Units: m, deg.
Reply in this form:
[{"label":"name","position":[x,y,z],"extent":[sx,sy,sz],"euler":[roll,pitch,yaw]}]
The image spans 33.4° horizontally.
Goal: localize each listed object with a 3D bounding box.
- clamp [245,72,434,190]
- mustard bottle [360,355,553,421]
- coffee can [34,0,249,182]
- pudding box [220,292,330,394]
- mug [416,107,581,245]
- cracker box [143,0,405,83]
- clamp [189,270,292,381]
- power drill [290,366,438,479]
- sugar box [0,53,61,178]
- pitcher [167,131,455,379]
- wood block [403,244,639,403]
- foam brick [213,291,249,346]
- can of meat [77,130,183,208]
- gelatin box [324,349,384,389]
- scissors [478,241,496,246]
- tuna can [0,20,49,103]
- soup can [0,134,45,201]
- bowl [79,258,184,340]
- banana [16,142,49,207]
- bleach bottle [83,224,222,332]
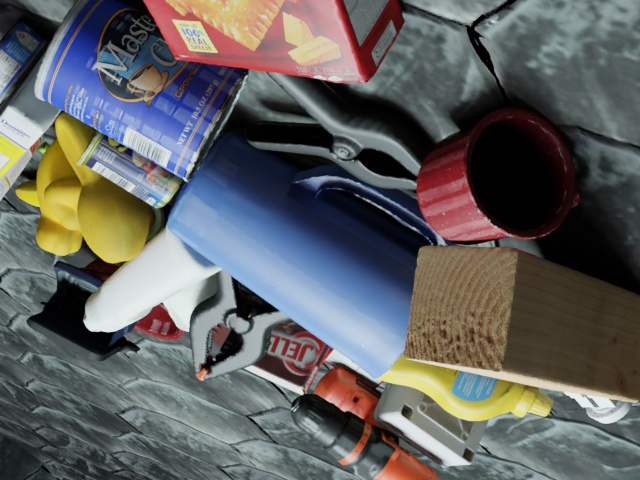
[{"label":"clamp","position":[0.016,-0.081,0.861],"extent":[0.171,0.039,0.120],"euler":[30,156,-5]},{"label":"mustard bottle","position":[0.141,0.125,1.060],"extent":[0.191,0.096,0.058],"euler":[26,153,5]},{"label":"coffee can","position":[-0.143,-0.125,0.864],"extent":[0.140,0.102,0.103],"euler":[30,155,-4]},{"label":"pudding box","position":[-0.047,0.119,1.251],"extent":[0.114,0.090,0.039],"euler":[21,156,17]},{"label":"mug","position":[0.133,-0.039,0.776],"extent":[0.117,0.093,0.082],"euler":[8,169,-24]},{"label":"cracker box","position":[-0.055,-0.198,0.669],"extent":[0.164,0.072,0.213],"euler":[13,151,28]},{"label":"clamp","position":[-0.092,0.073,1.175],"extent":[0.164,0.036,0.210],"euler":[38,121,-9]},{"label":"power drill","position":[0.039,0.207,1.193],"extent":[0.184,0.057,0.187],"euler":[38,-172,-12]},{"label":"sugar box","position":[-0.276,-0.124,1.016],"extent":[0.048,0.093,0.177],"euler":[37,154,-20]},{"label":"pitcher","position":[-0.006,0.001,0.957],"extent":[0.243,0.149,0.145],"euler":[33,177,-3]},{"label":"wood block","position":[0.169,0.068,0.841],"extent":[0.091,0.090,0.205],"euler":[2,169,44]},{"label":"foam brick","position":[-0.122,0.091,1.319],"extent":[0.053,0.051,0.078],"euler":[31,155,-5]},{"label":"can of meat","position":[-0.153,-0.090,0.946],"extent":[0.084,0.102,0.058],"euler":[32,155,-14]},{"label":"gelatin box","position":[0.050,0.139,1.263],"extent":[0.073,0.030,0.089],"euler":[30,156,0]},{"label":"scissors","position":[0.139,0.023,0.964],"extent":[0.096,0.016,0.201],"euler":[7,148,38]},{"label":"tuna can","position":[-0.286,-0.158,0.969],"extent":[0.033,0.086,0.086],"euler":[39,154,-18]},{"label":"soup can","position":[-0.353,-0.090,1.149],"extent":[0.068,0.102,0.068],"euler":[23,155,11]},{"label":"bowl","position":[-0.236,0.063,1.379],"extent":[0.162,0.055,0.162],"euler":[23,155,11]},{"label":"banana","position":[-0.300,-0.068,1.217],"extent":[0.069,0.037,0.198],"euler":[38,154,-11]},{"label":"bleach bottle","position":[-0.180,0.043,1.121],"extent":[0.251,0.102,0.068],"euler":[-32,86,40]}]
